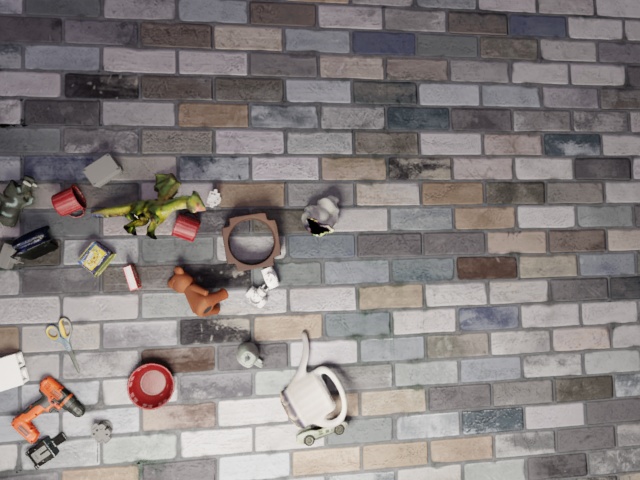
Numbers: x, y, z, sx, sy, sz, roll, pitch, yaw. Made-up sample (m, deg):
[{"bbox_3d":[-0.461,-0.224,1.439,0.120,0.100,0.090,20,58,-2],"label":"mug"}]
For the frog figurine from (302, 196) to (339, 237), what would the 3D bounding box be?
[{"bbox_3d":[0.006,-0.097,1.936,0.137,0.120,0.163,15,50,0],"label":"frog figurine"}]

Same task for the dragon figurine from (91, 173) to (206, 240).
[{"bbox_3d":[-0.595,-0.140,1.824,0.411,0.119,0.248,13,55,19],"label":"dragon figurine"}]

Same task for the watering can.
[{"bbox_3d":[-0.048,0.533,1.883,0.225,0.103,0.351,-30,77,-6],"label":"watering can"}]
